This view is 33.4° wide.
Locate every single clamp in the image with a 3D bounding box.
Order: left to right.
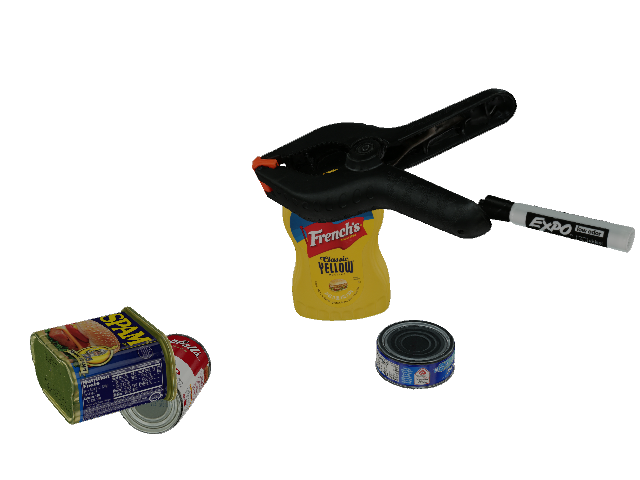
[{"bbox_3d":[0.037,-0.039,0.662,0.172,0.039,0.120,-11,36,20],"label":"clamp"}]

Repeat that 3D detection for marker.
[{"bbox_3d":[0.177,-0.014,0.811,0.121,0.020,0.020,16,8,29],"label":"marker"}]

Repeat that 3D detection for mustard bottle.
[{"bbox_3d":[0.014,-0.016,1.020,0.096,0.191,0.058,-2,29,7],"label":"mustard bottle"}]

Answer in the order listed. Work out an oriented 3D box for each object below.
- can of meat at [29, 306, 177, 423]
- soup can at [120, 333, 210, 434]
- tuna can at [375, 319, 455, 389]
[{"bbox_3d":[-0.173,0.098,0.844,0.083,0.057,0.102,-13,22,-30],"label":"can of meat"},{"bbox_3d":[-0.157,0.143,1.074,0.068,0.068,0.102,0,16,10],"label":"soup can"},{"bbox_3d":[0.102,0.121,1.150,0.086,0.034,0.086,-1,29,0],"label":"tuna can"}]
